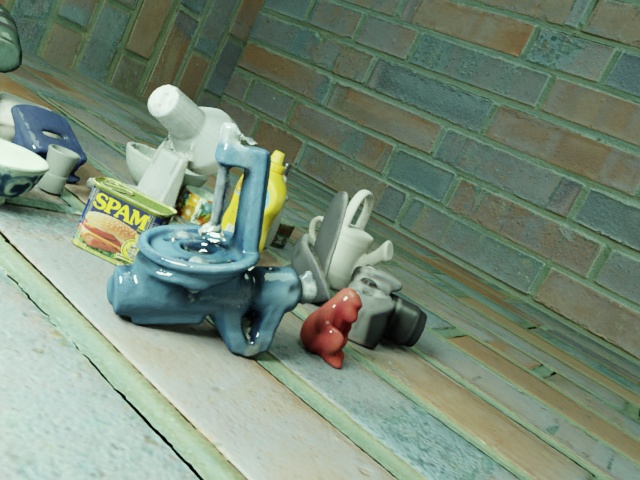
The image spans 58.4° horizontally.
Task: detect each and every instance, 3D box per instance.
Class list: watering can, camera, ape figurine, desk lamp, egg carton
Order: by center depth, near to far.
[{"bbox_3d":[0.022,0.104,0.729,0.076,0.092,0.078,32,10,29],"label":"ape figurine"},{"bbox_3d":[0.100,0.109,0.894,0.137,0.101,0.143,26,9,-1],"label":"camera"},{"bbox_3d":[-0.251,-0.145,0.974,0.117,0.213,0.204,31,10,24],"label":"desk lamp"},{"bbox_3d":[-0.526,-0.208,1.011,0.108,0.069,0.149,20,11,-36],"label":"egg carton"},{"bbox_3d":[0.060,-0.003,1.106,0.173,0.194,0.101,27,9,3],"label":"watering can"}]

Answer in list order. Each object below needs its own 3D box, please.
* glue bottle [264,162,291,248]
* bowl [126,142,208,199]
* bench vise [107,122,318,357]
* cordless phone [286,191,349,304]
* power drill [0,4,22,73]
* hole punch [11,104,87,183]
[{"bbox_3d":[-0.098,-0.075,1.132,0.078,0.173,0.037,31,10,28],"label":"glue bottle"},{"bbox_3d":[-0.312,-0.126,1.131,0.167,0.075,0.167,26,9,-4],"label":"bowl"},{"bbox_3d":[-0.089,0.000,0.600,0.208,0.220,0.121,16,14,-47],"label":"bench vise"},{"bbox_3d":[0.009,0.003,0.958,0.094,0.185,0.147,25,9,-8],"label":"cordless phone"},{"bbox_3d":[-0.545,-0.279,0.912,0.076,0.208,0.228,16,14,-47],"label":"power drill"},{"bbox_3d":[-0.427,-0.151,0.900,0.101,0.091,0.109,30,10,22],"label":"hole punch"}]
